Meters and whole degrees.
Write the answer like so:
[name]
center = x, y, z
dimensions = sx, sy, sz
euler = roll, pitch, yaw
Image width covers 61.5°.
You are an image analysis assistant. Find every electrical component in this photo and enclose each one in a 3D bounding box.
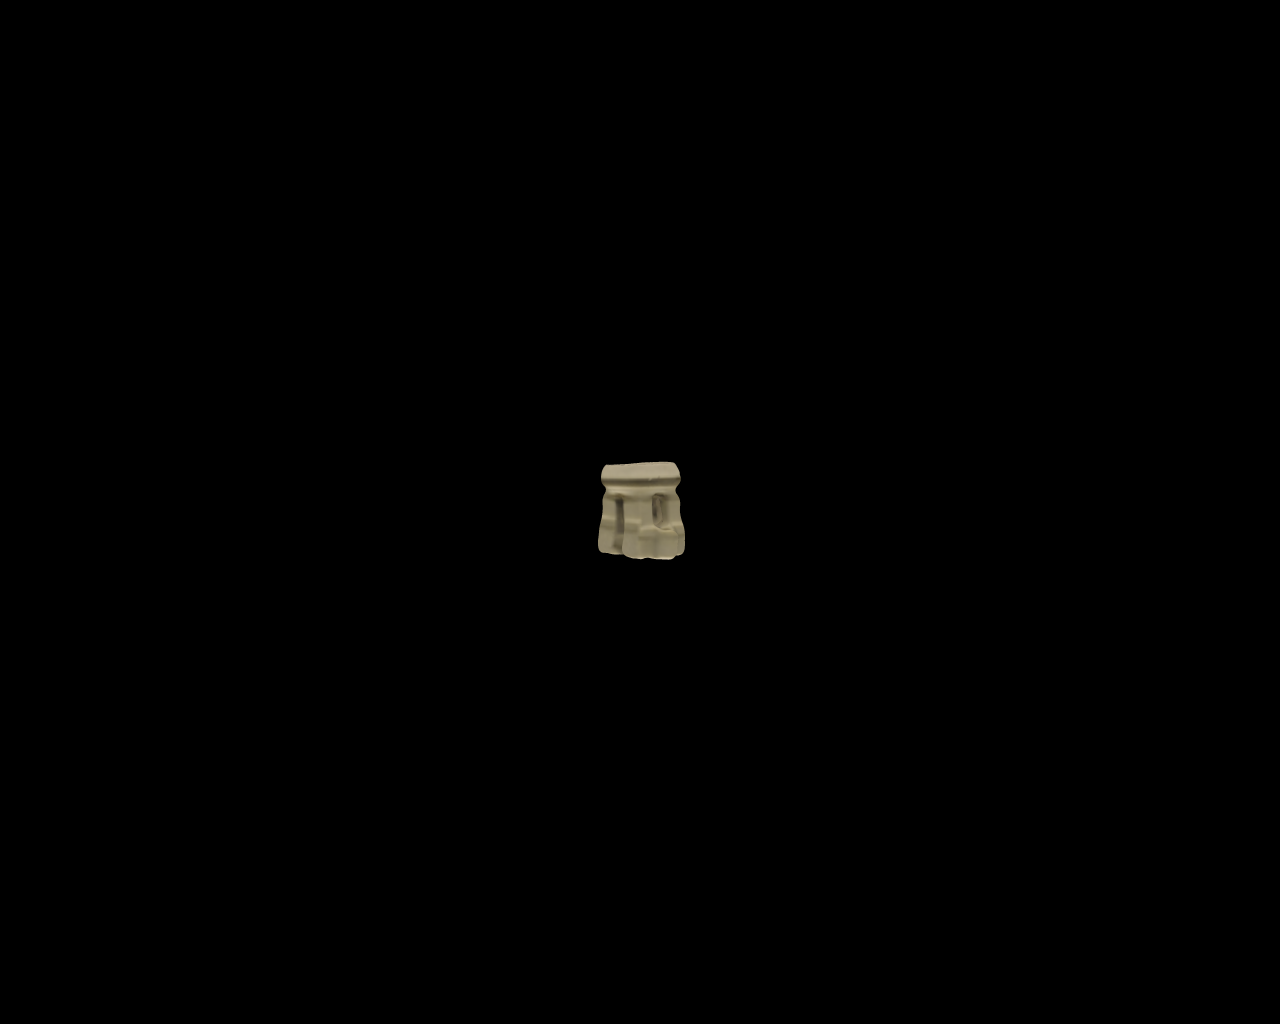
[electrical component]
center = 0.001, -0.003, 0.650
dimensions = 0.048, 0.055, 0.066
euler = -4, 6, -39
